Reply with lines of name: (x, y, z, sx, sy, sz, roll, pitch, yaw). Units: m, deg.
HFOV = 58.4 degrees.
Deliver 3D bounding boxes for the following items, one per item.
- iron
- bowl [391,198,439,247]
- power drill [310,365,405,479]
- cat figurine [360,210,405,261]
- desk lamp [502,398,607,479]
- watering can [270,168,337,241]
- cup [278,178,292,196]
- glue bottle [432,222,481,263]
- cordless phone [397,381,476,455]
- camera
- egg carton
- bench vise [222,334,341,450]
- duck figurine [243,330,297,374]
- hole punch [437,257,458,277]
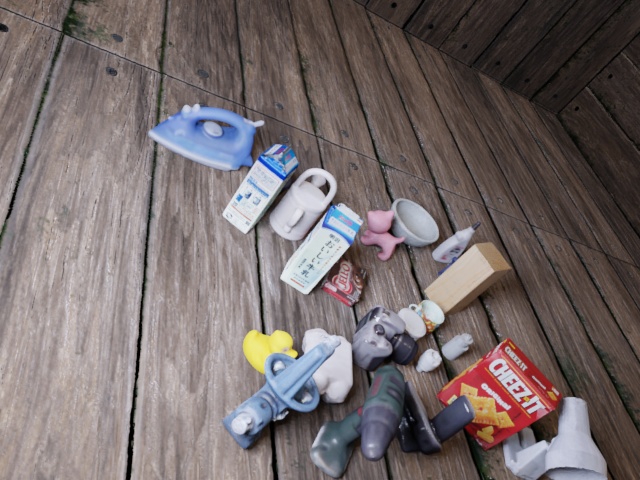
iron: (-0.266, -0.268, 1.386, 0.259, 0.141, 0.118, 12, 44, -33)
bowl: (0.260, -0.038, 1.671, 0.168, 0.074, 0.167, 24, 39, -21)
power drill: (0.073, 0.329, 1.003, 0.075, 0.208, 0.230, 38, 36, -2)
cat figurine: (0.170, -0.026, 1.542, 0.128, 0.117, 0.067, 40, 36, 0)
desk lamp: (0.512, 0.453, 1.261, 0.118, 0.213, 0.203, 27, 38, -18)
watering can: (-0.033, -0.101, 1.374, 0.101, 0.193, 0.172, 21, 40, -24)
cup: (-0.138, -0.132, 1.397, 0.118, 0.094, 0.091, -12, 60, -48)
glue bottle: (0.409, 0.003, 1.677, 0.078, 0.173, 0.037, 7, 47, -37)
cordless phone: (0.231, 0.338, 1.155, 0.094, 0.184, 0.147, 3, 50, -40)
camera: (0.153, 0.226, 1.275, 0.137, 0.100, 0.143, 36, 36, -6)
egg carton: (0.012, 0.252, 1.148, 0.107, 0.069, 0.150, 24, 39, -21)
bench vise: (-0.051, 0.255, 0.961, 0.121, 0.219, 0.208, 37, 36, -4)
duck figurine: (-0.090, 0.204, 1.094, 0.104, 0.086, 0.078, 40, 36, 0)
hole punch: (0.409, 0.101, 1.644, 0.101, 0.091, 0.108, -11, 59, -47)
